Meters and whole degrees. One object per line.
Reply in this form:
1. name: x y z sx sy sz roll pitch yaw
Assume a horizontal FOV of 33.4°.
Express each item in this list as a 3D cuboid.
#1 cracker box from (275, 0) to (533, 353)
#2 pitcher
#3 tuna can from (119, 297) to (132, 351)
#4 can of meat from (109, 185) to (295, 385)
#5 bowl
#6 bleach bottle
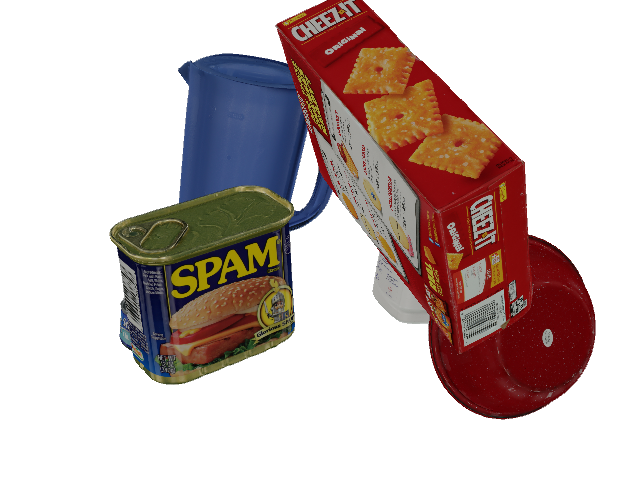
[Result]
1. cracker box: 0.061 -0.051 0.746 0.072 0.214 0.164 -29 -38 -9
2. pitcher: -0.075 -0.064 1.109 0.144 0.243 0.149 0 23 -26
3. tuna can: -0.130 0.072 0.922 0.086 0.034 0.086 6 15 -2
4. can of meat: -0.064 0.025 0.614 0.101 0.084 0.058 -19 31 -29
5. bowl: 0.174 0.077 0.896 0.161 0.162 0.055 0 5 -22
6. bleach bottle: 0.117 -0.037 1.233 0.068 0.251 0.103 -1 22 -23
